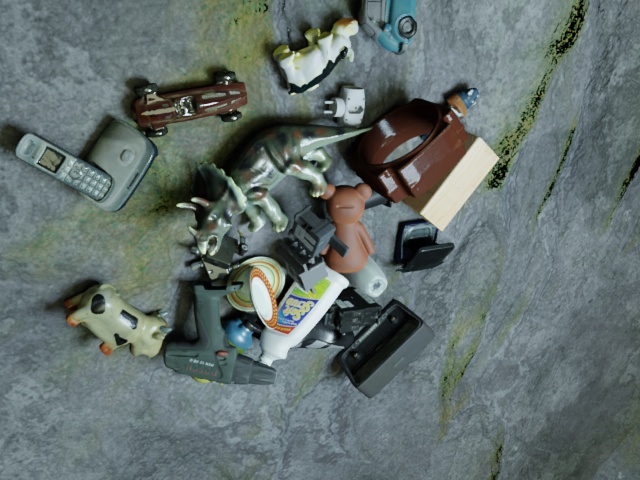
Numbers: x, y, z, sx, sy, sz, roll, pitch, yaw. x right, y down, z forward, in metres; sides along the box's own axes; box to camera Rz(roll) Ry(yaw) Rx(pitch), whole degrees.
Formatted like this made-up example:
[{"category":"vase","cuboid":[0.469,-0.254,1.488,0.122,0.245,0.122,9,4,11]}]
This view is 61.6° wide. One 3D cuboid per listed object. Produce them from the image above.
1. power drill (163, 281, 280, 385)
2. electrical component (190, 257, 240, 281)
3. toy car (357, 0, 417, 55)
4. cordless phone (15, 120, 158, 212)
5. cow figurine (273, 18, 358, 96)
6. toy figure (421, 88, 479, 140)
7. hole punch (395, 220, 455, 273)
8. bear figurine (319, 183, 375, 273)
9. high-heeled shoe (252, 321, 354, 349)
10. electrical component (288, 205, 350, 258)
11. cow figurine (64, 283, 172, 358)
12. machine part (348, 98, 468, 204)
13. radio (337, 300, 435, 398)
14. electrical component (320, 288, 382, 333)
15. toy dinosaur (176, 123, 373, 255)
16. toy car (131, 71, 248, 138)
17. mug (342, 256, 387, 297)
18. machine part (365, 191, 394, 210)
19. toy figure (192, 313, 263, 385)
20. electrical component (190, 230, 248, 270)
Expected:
[{"category":"power drill","cuboid":[-0.194,0.185,1.083,0.232,0.086,0.207,3,97,0]},{"category":"electrical component","cuboid":[-0.212,0.051,1.087,0.094,0.021,0.063,-23,107,-16]},{"category":"toy car","cuboid":[0.120,-0.423,0.979,0.103,0.109,0.161,-1,107,-7]},{"category":"cordless phone","cuboid":[-0.377,-0.145,0.874,0.184,0.089,0.146,31,99,-31]},{"category":"cow figurine","cuboid":[0.004,-0.333,0.982,0.167,0.068,0.098,-30,131,-7]},{"category":"toy figure","cuboid":[0.283,-0.273,1.166,0.058,0.064,0.154,39,89,2]},{"category":"hole punch","cuboid":[0.242,0.016,1.288,0.142,0.092,0.115,-10,149,-26]},{"category":"bear figurine","cuboid":[0.049,-0.035,1.120,0.120,0.132,0.195,-5,110,0]},{"category":"high-heeled shoe","cuboid":[-0.040,0.219,1.267,0.249,0.145,0.086,6,77,-2]},{"category":"electrical component","cuboid":[-0.002,-0.003,1.056,0.048,0.119,0.074,-36,165,-32]},{"category":"cow figurine","cuboid":[-0.375,0.157,1.033,0.127,0.086,0.194,-34,125,-1]},{"category":"machine part","cuboid":[0.170,-0.182,1.064,0.201,0.201,0.087,-43,124,-1]},{"category":"radio","cuboid":[0.159,0.265,1.334,0.229,0.131,0.073,-43,126,-1]},{"category":"electrical component","cuboid":[0.057,0.158,1.235,0.134,0.115,0.058,-4,112,-26]},{"category":"toy dinosaur","cuboid":[-0.094,-0.139,1.008,0.405,0.131,0.192,-47,124,-8]},{"category":"toy car","cuboid":[-0.221,-0.235,0.927,0.202,0.053,0.089,-15,117,-19]},{"category":"mug","cuboid":[0.111,0.090,1.233,0.081,0.107,0.109,-48,124,4]},{"category":"machine part","cuboid":[0.123,-0.094,1.189,0.139,0.039,0.084,-26,132,-16]},{"category":"toy figure","cuboid":[-0.210,0.230,1.156,0.089,0.082,0.180,40,98,-24]},{"category":"electrical component","cuboid":[-0.194,0.010,1.053,0.102,0.078,0.045,27,144,-11]}]
